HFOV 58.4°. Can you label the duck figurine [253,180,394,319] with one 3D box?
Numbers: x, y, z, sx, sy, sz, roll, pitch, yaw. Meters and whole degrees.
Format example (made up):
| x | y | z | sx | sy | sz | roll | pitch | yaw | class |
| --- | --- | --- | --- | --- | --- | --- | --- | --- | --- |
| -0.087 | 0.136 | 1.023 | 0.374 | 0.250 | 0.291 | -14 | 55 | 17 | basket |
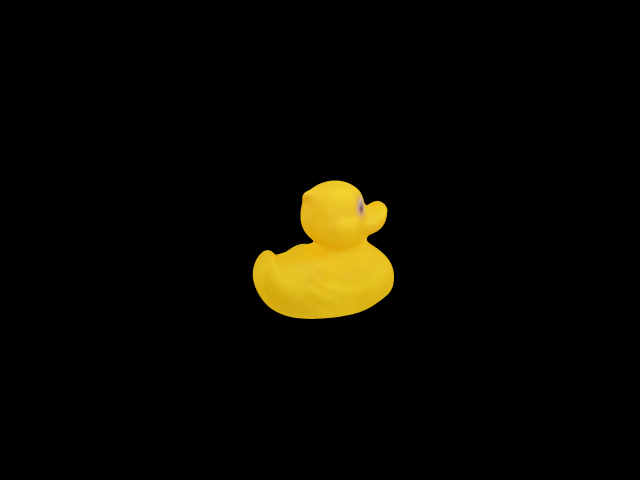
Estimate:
| x | y | z | sx | sy | sz | roll | pitch | yaw | class |
| --- | --- | --- | --- | --- | --- | --- | --- | --- | --- |
| 0.004 | 0.001 | 0.400 | 0.105 | 0.086 | 0.077 | -10 | 28 | -20 | duck figurine |
